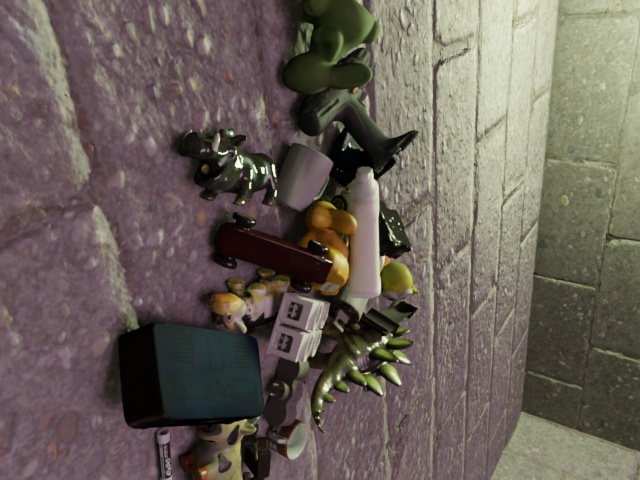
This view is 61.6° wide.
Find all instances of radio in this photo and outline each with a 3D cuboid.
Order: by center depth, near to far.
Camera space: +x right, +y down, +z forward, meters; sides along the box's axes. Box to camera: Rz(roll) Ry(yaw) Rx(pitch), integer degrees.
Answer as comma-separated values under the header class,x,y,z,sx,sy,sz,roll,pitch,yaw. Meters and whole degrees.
class,x,y,z,sx,sy,sz,roll,pitch,yaw
radio,-0.177,0.199,0.780,0.229,0.073,0.131,24,49,-55

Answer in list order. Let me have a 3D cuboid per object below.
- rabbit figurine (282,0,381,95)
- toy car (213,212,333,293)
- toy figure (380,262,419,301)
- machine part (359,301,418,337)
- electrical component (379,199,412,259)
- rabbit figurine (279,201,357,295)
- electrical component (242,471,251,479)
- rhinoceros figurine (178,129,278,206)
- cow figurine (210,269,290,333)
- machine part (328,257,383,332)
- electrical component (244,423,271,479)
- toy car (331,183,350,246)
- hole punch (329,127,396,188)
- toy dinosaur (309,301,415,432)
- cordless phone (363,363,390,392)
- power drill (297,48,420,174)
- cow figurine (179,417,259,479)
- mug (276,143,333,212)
class,x,y,z,sx,sy,sz,roll,pitch,yaw
rabbit figurine,0.012,-0.315,0.907,0.159,0.121,0.170,31,99,-16
toy car,-0.075,0.022,0.872,0.202,0.053,0.089,19,98,-24
toy figure,0.173,0.097,1.247,0.089,0.082,0.180,64,6,5
machine part,0.150,0.164,1.143,0.139,0.084,0.039,-13,117,-46
electrical component,0.143,-0.029,1.203,0.115,0.058,0.134,13,51,-60
rabbit figurine,-0.002,-0.003,0.988,0.162,0.122,0.173,113,-16,-57
electrical component,-0.151,0.450,0.957,0.021,0.063,0.094,3,99,-57
rhinoceros figurine,-0.129,-0.108,0.801,0.190,0.073,0.112,10,93,-58
cow figurine,-0.121,0.112,0.894,0.167,0.068,0.098,-18,120,-54
machine part,0.076,0.095,1.152,0.243,0.079,0.079,-59,144,-41
electrical component,-0.120,0.400,0.983,0.045,0.078,0.102,-1,108,-34
toy car,0.050,-0.023,1.088,0.073,0.056,0.201,-24,135,-52
hole punch,0.073,-0.165,1.091,0.116,0.092,0.142,-42,153,13
toy dinosaur,0.078,0.234,1.109,0.471,0.199,0.104,-32,128,-50
cordless phone,0.075,0.315,1.264,0.184,0.089,0.146,-37,132,-30
power drill,0.083,-0.237,0.988,0.207,0.086,0.232,47,60,-3
cow figurine,-0.163,0.360,0.893,0.127,0.086,0.194,-21,115,-46
mug,-0.031,-0.103,0.956,0.107,0.081,0.109,-62,150,-4
